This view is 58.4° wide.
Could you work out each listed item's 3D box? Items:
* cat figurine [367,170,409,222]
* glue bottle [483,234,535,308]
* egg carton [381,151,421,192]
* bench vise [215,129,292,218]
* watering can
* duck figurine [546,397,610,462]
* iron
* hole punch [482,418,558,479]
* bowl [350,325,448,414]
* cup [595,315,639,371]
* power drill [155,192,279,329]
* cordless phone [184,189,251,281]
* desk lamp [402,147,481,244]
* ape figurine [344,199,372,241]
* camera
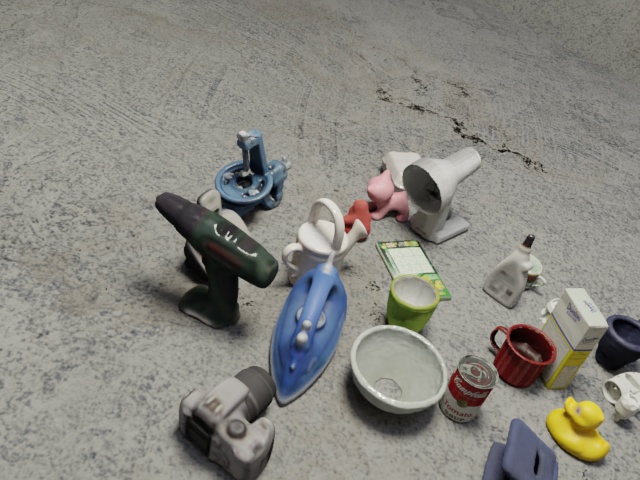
[{"bbox_3d":[0.158,-0.107,1.334,0.128,0.118,0.067,1,41,-16],"label":"cat figurine"},{"bbox_3d":[0.399,0.057,1.173,0.037,0.173,0.078,-25,54,-38],"label":"glue bottle"},{"bbox_3d":[0.221,-0.169,1.466,0.107,0.069,0.150,0,41,-17],"label":"egg carton"},{"bbox_3d":[-0.142,-0.155,1.213,0.121,0.220,0.208,22,40,9],"label":"bench vise"},{"bbox_3d":[0.009,0.003,1.095,0.100,0.194,0.173,33,43,21],"label":"watering can"},{"bbox_3d":[0.442,0.309,0.956,0.078,0.086,0.104,-22,52,-37],"label":"duck figurine"},{"bbox_3d":[-0.017,0.138,0.967,0.118,0.141,0.258,17,39,3],"label":"iron"},{"bbox_3d":[0.314,0.343,0.871,0.101,0.091,0.109,25,40,12],"label":"hole punch"},{"bbox_3d":[0.123,0.228,0.958,0.167,0.075,0.167,9,39,-7],"label":"bowl"},{"bbox_3d":[0.590,0.203,1.123,0.118,0.095,0.091,-21,51,-36],"label":"cup"},{"bbox_3d":[-0.184,0.043,0.973,0.229,0.208,0.076,24,40,11],"label":"power drill"},{"bbox_3d":[-0.185,-0.027,1.074,0.094,0.185,0.148,25,40,13],"label":"cordless phone"},{"bbox_3d":[0.272,-0.104,1.290,0.204,0.213,0.117,-21,51,-36],"label":"desk lamp"},{"bbox_3d":[0.084,-0.051,1.263,0.078,0.092,0.076,-4,43,-21],"label":"ape figurine"},{"bbox_3d":[-0.113,0.250,0.836,0.143,0.101,0.137,32,42,20],"label":"camera"}]
